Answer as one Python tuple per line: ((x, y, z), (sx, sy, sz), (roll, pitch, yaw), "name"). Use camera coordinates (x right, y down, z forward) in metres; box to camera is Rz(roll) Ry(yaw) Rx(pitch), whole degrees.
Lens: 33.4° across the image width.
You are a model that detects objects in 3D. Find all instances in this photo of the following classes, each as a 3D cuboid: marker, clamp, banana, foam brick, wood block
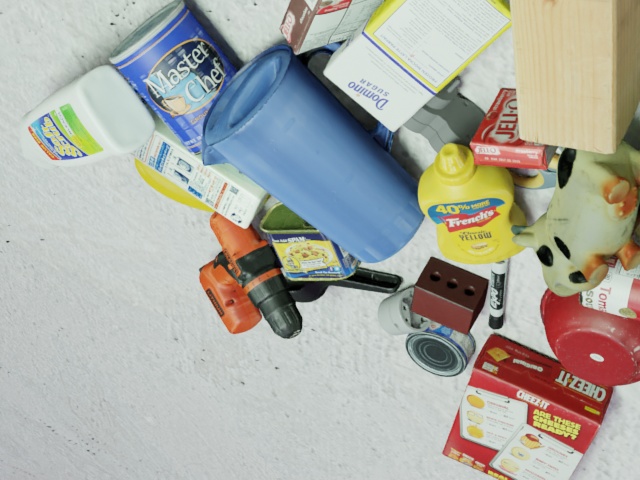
((0.208, 0.064, 1.249), (0.020, 0.020, 0.121), (17, 140, 21), "marker")
((-0.005, 0.038, 1.368), (0.164, 0.036, 0.210), (42, 139, -9), "clamp")
((-0.164, -0.072, 1.366), (0.198, 0.037, 0.070), (25, 143, 12), "banana")
((0.154, 0.067, 1.266), (0.078, 0.053, 0.051), (22, 142, 15), "foam brick")
((0.220, -0.185, 0.907), (0.091, 0.090, 0.206), (13, 139, 27), "wood block")

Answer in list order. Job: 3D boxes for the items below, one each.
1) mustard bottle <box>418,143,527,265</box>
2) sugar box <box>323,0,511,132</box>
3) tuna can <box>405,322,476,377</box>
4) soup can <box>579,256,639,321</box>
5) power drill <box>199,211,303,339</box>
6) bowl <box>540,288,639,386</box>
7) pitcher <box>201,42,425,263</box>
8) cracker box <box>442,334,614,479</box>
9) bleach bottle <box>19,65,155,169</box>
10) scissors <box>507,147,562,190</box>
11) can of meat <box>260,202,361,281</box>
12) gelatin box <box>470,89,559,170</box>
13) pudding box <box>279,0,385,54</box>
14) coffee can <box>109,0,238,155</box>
((0.152, -0.041, 1.091), (0.096, 0.058, 0.191), (-6, 150, 18), "mustard bottle")
((0.092, -0.185, 0.973), (0.093, 0.048, 0.177), (39, 134, -13), "sugar box")
((0.152, 0.135, 1.359), (0.086, 0.033, 0.086), (21, 141, 17), "tuna can")
((0.328, 0.049, 1.102), (0.102, 0.068, 0.068), (15, 139, 25), "soup can")
((-0.092, 0.061, 1.366), (0.184, 0.057, 0.188), (61, 157, 10), "power drill")
((0.316, 0.113, 1.194), (0.162, 0.055, 0.162), (20, 141, 17), "bowl")
((0.008, -0.090, 1.133), (0.242, 0.145, 0.149), (40, 144, -27), "pitcher")
((0.259, 0.231, 1.354), (0.164, 0.072, 0.214), (23, 141, 13), "cracker box")
((-0.293, -0.126, 1.265), (0.251, 0.068, 0.102), (-15, 113, 54), "bleach bottle")
((0.262, -0.051, 1.085), (0.201, 0.016, 0.096), (38, 145, -6), "scissors")
((-0.008, 0.002, 1.267), (0.102, 0.057, 0.084), (-1, 130, 30), "can of meat")
((0.192, -0.106, 1.014), (0.073, 0.089, 0.030), (9, 137, 30), "gelatin box")
((0.020, -0.230, 1.000), (0.039, 0.089, 0.114), (60, 152, 15), "pudding box")
((-0.148, -0.179, 1.180), (0.103, 0.102, 0.140), (-17, 121, 46), "coffee can")
